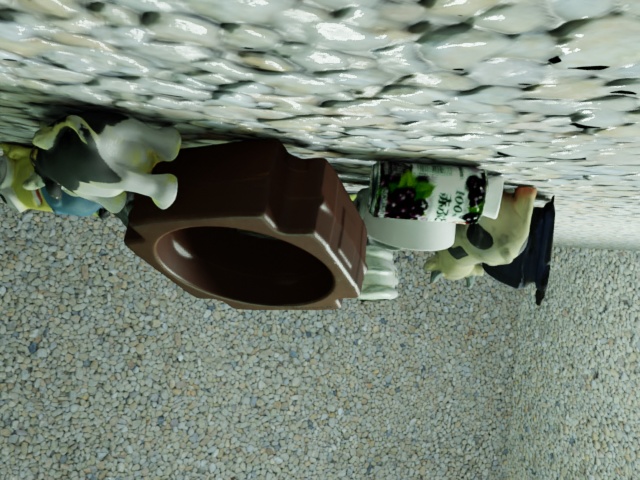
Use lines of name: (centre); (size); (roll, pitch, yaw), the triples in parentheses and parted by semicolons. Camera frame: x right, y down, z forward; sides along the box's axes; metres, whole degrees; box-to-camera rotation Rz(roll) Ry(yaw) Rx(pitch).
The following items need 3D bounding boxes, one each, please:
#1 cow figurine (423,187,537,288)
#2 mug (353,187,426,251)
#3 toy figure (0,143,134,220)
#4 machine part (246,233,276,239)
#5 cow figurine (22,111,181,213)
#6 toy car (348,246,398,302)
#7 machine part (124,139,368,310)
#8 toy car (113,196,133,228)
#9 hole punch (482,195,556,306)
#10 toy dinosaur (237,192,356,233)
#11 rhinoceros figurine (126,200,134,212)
cow figurine: (0.196, -0.001, 0.690); (0.085, 0.127, 0.195); (8, 177, -9)
mug: (0.094, -0.028, 0.727); (0.107, 0.081, 0.109); (12, 146, -12)
toy figure: (-0.294, -0.066, 0.622); (0.180, 0.082, 0.089); (2, 177, 21)
machine part: (-0.046, 0.036, 0.797); (0.243, 0.079, 0.079); (8, 178, -37)
cow figurine: (-0.195, -0.063, 0.435); (0.168, 0.068, 0.098); (0, 171, 41)
toy car: (0.029, 0.041, 0.701); (0.201, 0.073, 0.056); (7, 160, -36)
machine part: (-0.065, -0.006, 0.526); (0.202, 0.087, 0.200); (-4, 150, 22)
toy car: (-0.226, -0.044, 0.765); (0.103, 0.161, 0.109); (-44, -167, -22)
hole punch: (0.265, 0.002, 0.719); (0.092, 0.142, 0.116); (9, -168, 16)
toy dinosaur: (-0.031, -0.036, 0.866); (0.199, 0.105, 0.471); (-3, 174, 8)
rhinoceros figurine: (-0.155, -0.062, 0.681); (0.112, 0.073, 0.190); (-5, 174, 27)
